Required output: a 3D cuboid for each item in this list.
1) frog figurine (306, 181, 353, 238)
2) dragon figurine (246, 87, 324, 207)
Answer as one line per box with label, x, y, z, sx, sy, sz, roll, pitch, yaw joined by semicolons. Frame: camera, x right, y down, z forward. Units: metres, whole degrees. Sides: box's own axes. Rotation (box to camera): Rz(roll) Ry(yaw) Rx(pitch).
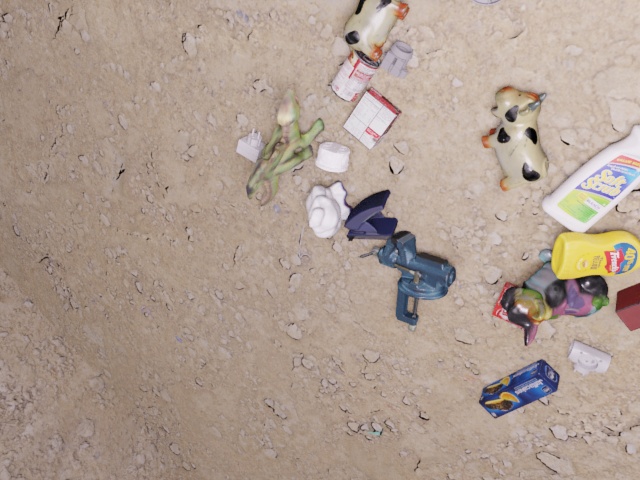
frog figurine;0.004;-0.064;1.262;0.123;0.162;0.134;16;124;26
dragon figurine;-0.117;-0.182;1.226;0.122;0.247;0.401;32;126;7
